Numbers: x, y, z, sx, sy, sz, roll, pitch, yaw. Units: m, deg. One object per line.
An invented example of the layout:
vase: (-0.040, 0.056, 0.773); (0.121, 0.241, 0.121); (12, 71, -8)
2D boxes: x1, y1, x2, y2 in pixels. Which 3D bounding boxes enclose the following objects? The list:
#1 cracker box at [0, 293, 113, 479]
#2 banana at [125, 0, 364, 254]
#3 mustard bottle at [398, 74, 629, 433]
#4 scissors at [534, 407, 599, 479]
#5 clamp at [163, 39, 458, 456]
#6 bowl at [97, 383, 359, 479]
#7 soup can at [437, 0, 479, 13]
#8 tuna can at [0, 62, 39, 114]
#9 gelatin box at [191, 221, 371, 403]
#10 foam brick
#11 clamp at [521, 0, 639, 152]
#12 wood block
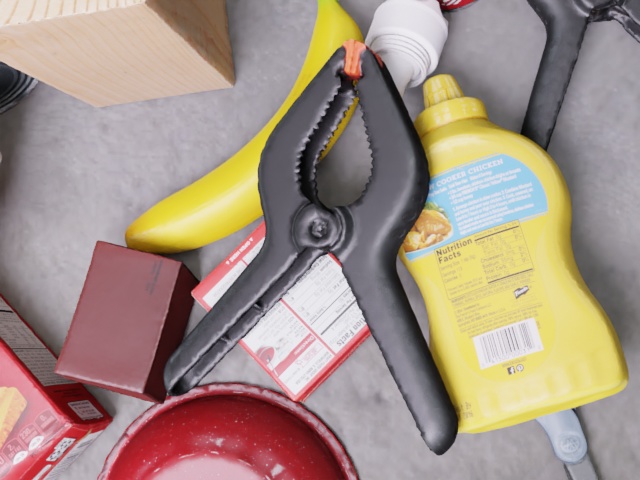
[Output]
cracker box: (-0.253, 0.085, 0.609); (0.164, 0.072, 0.214); (-45, 80, 1)
banana: (-0.031, -0.058, 0.616); (0.070, 0.037, 0.198); (36, 88, 27)
mustard bottle: (0.089, 0.000, 0.568); (0.096, 0.058, 0.191); (-21, 72, 21)
scissors: (0.117, 0.107, 0.589); (0.096, 0.016, 0.202); (-6, 83, 8)
clamp: (-0.004, 0.001, 0.563); (0.165, 0.036, 0.210); (1, 84, 21)
bowl: (-0.056, 0.160, 0.586); (0.162, 0.055, 0.162); (-1, 84, 7)
soup can: (0.068, -0.172, 0.579); (0.068, 0.102, 0.068); (-1, 84, 6)
tuna can: (-0.208, -0.097, 0.614); (0.086, 0.086, 0.034); (-27, 81, 4)
gelatin box: (-0.016, 0.036, 0.606); (0.073, 0.030, 0.089); (-45, 80, 0)
foam brick: (-0.106, 0.047, 0.598); (0.053, 0.051, 0.078); (14, 75, 8)
clamp: (0.147, -0.127, 0.598); (0.120, 0.039, 0.171); (-22, 79, -1)
wood block: (-0.109, -0.131, 0.542); (0.091, 0.206, 0.090); (-7, 88, 6)
